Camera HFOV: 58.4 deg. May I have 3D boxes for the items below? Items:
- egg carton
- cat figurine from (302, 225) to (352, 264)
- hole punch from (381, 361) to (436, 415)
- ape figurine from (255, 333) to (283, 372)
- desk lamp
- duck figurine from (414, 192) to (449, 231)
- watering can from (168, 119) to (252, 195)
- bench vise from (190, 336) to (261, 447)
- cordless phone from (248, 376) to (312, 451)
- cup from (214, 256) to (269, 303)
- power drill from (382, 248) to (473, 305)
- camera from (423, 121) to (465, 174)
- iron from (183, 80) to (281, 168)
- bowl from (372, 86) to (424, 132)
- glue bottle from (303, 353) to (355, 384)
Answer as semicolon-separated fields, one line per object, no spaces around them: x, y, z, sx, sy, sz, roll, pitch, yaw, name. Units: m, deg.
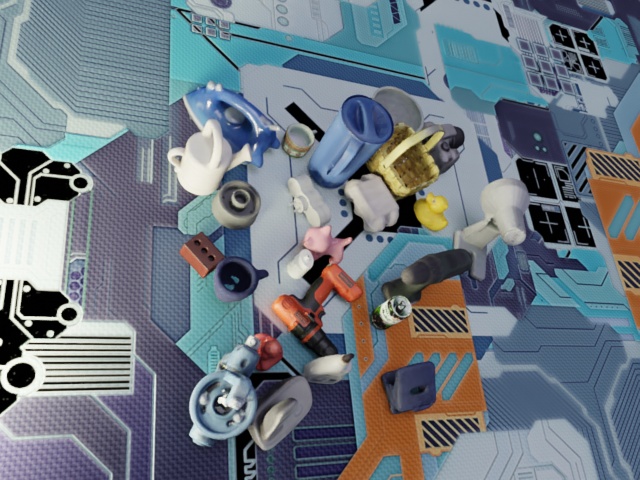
0.131;-0.094;1.447;0.107;0.069;0.150;-25;78;-33;egg carton
0.012;0.005;1.312;0.128;0.117;0.067;4;64;-24;cat figurine
0.207;0.326;1.262;0.109;0.091;0.101;-6;68;-28;hole punch
-0.105;0.225;1.162;0.076;0.092;0.078;16;60;-17;ape figurine
0.451;-0.030;1.482;0.118;0.213;0.203;21;58;-15;desk lamp
0.308;-0.081;1.515;0.078;0.086;0.104;-37;84;-34;duck figurine
-0.235;-0.188;1.243;0.173;0.193;0.101;-25;78;-33;watering can
-0.164;0.259;1.040;0.122;0.219;0.207;15;60;-18;bench vise
-0.059;0.316;1.083;0.094;0.184;0.148;48;56;3;cordless phone
-0.172;0.090;1.196;0.118;0.094;0.091;-9;70;-29;cup
0.235;0.089;1.322;0.230;0.208;0.075;-18;74;-31;power drill
0.358;-0.275;1.627;0.137;0.100;0.143;-17;74;-31;camera
-0.205;-0.295;1.343;0.258;0.141;0.119;38;56;-4;iron
0.203;-0.342;1.602;0.168;0.074;0.167;11;62;-21;bowl
0.029;0.256;1.162;0.078;0.173;0.037;13;61;-19;glue bottle
